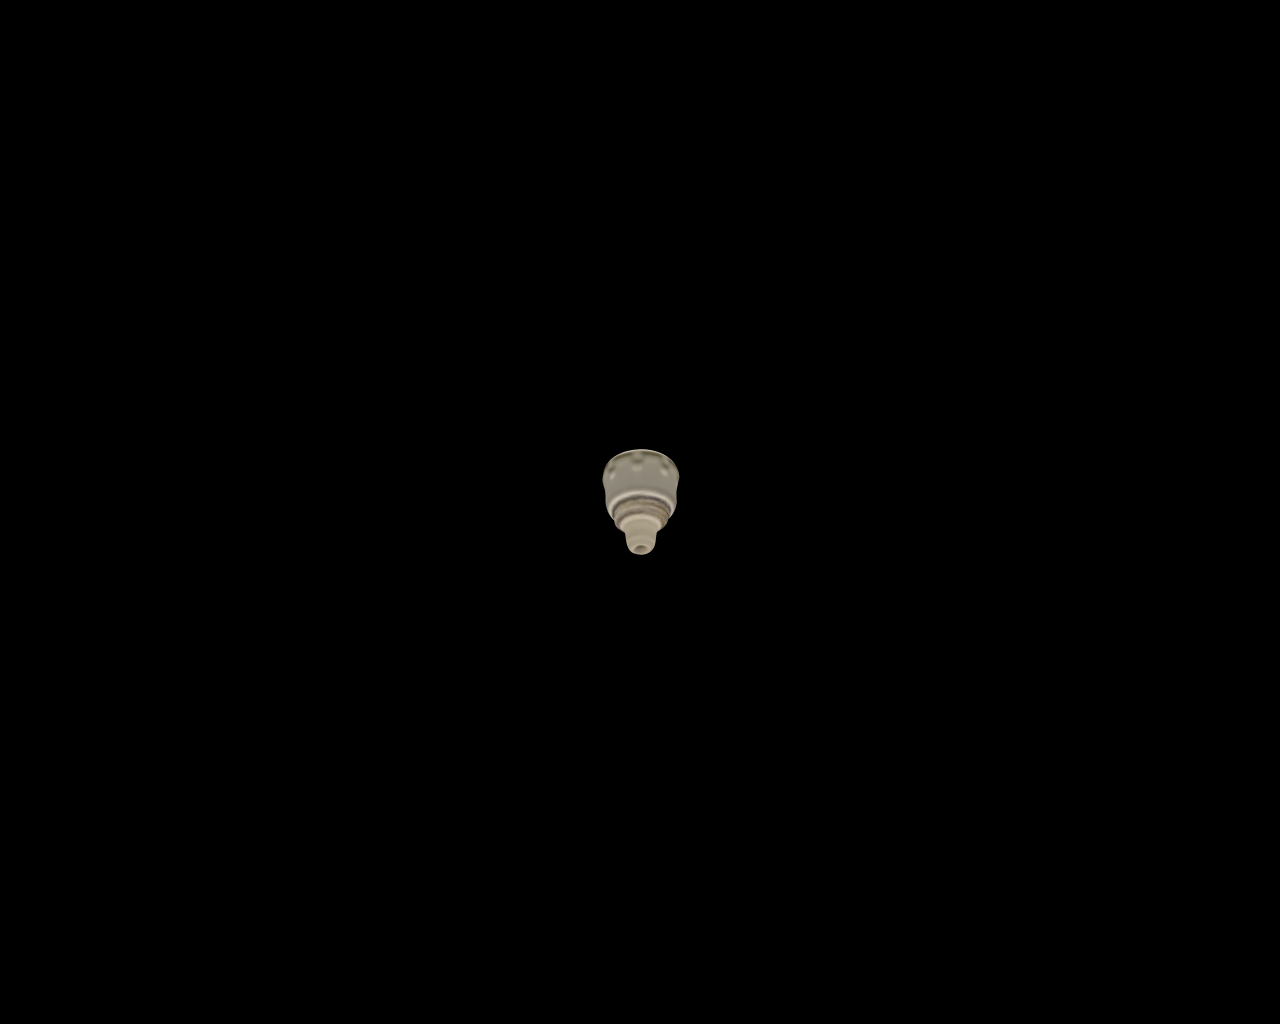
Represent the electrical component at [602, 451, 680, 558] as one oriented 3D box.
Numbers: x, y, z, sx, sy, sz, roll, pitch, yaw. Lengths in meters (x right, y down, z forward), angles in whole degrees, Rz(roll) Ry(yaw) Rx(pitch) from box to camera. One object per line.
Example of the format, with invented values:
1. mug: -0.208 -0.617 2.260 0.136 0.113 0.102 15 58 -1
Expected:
1. electrical component: 0.001 -0.003 0.650 0.048 0.062 0.048 0 -33 0
